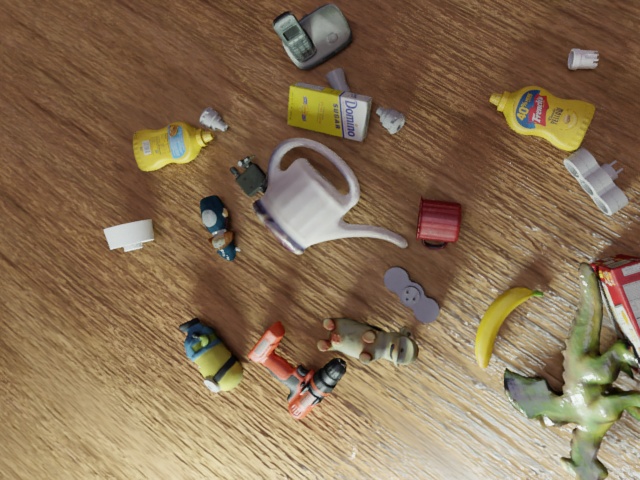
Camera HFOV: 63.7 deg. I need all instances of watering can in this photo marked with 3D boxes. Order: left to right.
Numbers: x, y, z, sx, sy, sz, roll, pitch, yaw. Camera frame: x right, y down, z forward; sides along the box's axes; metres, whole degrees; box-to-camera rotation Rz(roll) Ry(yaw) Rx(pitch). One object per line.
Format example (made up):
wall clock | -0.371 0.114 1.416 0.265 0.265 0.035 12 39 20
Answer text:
watering can | 0.003 -0.056 1.103 0.223 0.104 0.349 -43 85 9

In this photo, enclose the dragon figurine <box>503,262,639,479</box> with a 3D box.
dragon figurine | 0.472 0.268 0.980 0.241 0.122 0.413 -22 82 20
